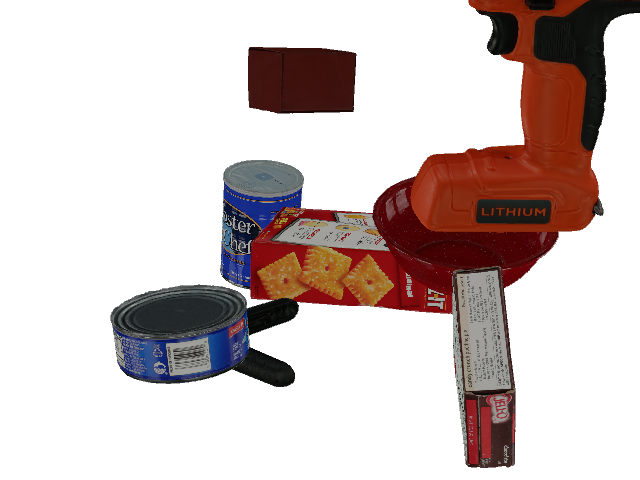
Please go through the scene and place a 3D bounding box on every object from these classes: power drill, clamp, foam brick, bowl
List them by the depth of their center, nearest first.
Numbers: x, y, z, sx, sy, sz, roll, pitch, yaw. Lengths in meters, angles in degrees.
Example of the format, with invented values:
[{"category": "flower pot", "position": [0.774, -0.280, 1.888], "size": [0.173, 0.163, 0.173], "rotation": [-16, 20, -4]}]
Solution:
[{"category": "power drill", "position": [0.095, -0.094, 0.568], "size": [0.184, 0.188, 0.057], "rotation": [1, 35, -4]}, {"category": "foam brick", "position": [-0.016, -0.135, 0.899], "size": [0.078, 0.051, 0.053], "rotation": [-6, 16, -35]}, {"category": "bowl", "position": [0.125, 0.002, 0.941], "size": [0.162, 0.055, 0.162], "rotation": [2, 33, -1]}, {"category": "clamp", "position": [-0.099, 0.089, 1.017], "size": [0.171, 0.039, 0.120], "rotation": [7, 27, 7]}]

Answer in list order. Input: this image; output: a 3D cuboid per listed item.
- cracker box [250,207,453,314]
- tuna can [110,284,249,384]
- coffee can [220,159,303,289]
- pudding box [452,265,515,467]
[{"category": "cracker box", "position": [0.045, 0.020, 1.149], "size": [0.214, 0.072, 0.164], "rotation": [5, 15, 9]}, {"category": "tuna can", "position": [-0.088, 0.058, 0.674], "size": [0.086, 0.034, 0.086], "rotation": [-4, 18, 1]}, {"category": "coffee can", "position": [-0.077, -0.021, 1.386], "size": [0.103, 0.140, 0.103], "rotation": [4, 27, -2]}, {"category": "pudding box", "position": [0.115, 0.088, 0.750], "size": [0.039, 0.113, 0.090], "rotation": [-4, -44, 4]}]
